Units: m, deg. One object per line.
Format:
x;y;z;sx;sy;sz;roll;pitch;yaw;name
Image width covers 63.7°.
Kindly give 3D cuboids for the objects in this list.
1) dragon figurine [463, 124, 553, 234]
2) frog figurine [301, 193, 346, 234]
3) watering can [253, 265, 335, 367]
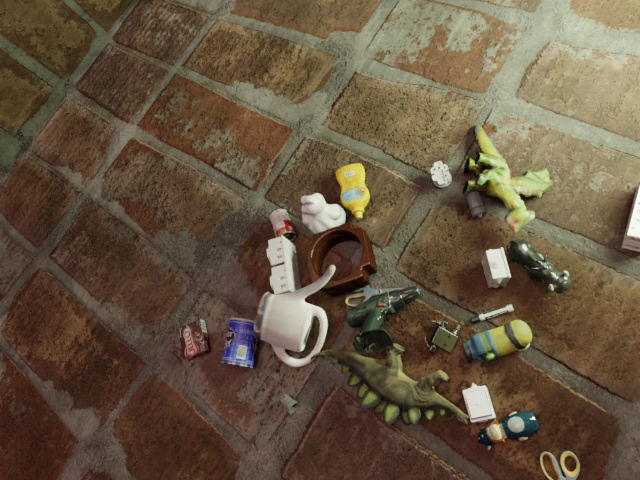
0.560;-0.194;1.524;0.243;0.119;0.420;15;54;4;dragon figurine
0.005;-0.083;1.658;0.137;0.157;0.125;-3;70;21;frog figurine
-0.080;0.213;1.540;0.225;0.105;0.344;15;103;8;watering can
